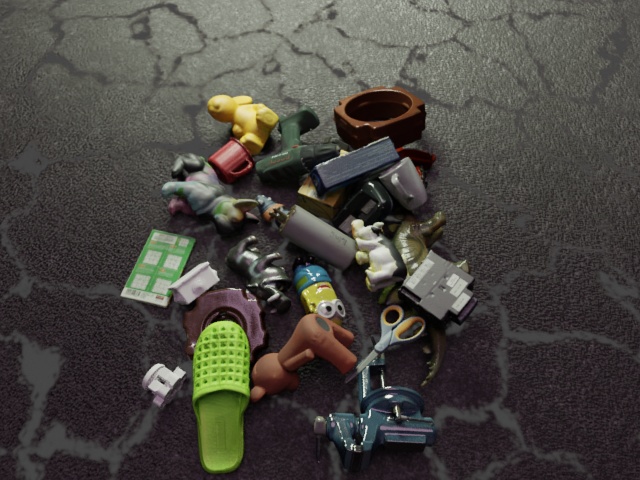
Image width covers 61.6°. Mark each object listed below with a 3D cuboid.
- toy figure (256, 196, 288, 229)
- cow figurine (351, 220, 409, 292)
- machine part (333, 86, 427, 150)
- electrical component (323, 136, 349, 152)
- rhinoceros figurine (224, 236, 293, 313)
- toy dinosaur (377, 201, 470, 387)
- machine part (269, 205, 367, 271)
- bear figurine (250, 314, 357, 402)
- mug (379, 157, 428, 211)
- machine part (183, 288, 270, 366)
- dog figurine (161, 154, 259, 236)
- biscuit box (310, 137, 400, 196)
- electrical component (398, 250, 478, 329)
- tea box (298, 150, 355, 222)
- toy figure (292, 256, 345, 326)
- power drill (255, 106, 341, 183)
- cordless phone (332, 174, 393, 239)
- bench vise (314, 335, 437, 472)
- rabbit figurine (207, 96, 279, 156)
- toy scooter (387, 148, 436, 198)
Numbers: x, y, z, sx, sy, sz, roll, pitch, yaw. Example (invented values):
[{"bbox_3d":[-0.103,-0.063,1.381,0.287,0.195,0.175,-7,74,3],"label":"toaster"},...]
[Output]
[{"bbox_3d":[-0.090,-0.052,1.253,0.155,0.064,0.058,31,83,17],"label":"toy figure"},{"bbox_3d":[0.122,0.020,1.115,0.098,0.068,0.167,-14,57,-3],"label":"cow figurine"},{"bbox_3d":[0.152,-0.306,1.370,0.201,0.087,0.201,-24,41,-13],"label":"machine part"},{"bbox_3d":[0.042,-0.238,1.352,0.063,0.094,0.021,23,89,-14],"label":"electrical component"},{"bbox_3d":[-0.128,0.077,1.165,0.112,0.073,0.190,-39,66,-24],"label":"rhinoceros figurine"},{"bbox_3d":[0.213,0.081,1.155,0.199,0.104,0.472,-13,49,0],"label":"toy dinosaur"},{"bbox_3d":[-0.002,-0.004,1.178,0.243,0.079,0.079,31,60,-10],"label":"machine part"},{"bbox_3d":[-0.039,0.239,1.028,0.132,0.120,0.196,36,103,-12],"label":"bear figurine"},{"bbox_3d":[0.195,-0.118,1.201,0.081,0.109,0.107,-35,100,18],"label":"mug"},{"bbox_3d":[-0.188,0.181,1.080,0.179,0.056,0.179,0,75,1],"label":"machine part"},{"bbox_3d":[-0.243,-0.103,1.261,0.219,0.108,0.191,13,56,2],"label":"dog figurine"},{"bbox_3d":[0.079,-0.167,1.232,0.203,0.059,0.063,-23,82,-17],"label":"biscuit box"},{"bbox_3d":[0.236,0.103,1.048,0.134,0.058,0.115,38,77,26],"label":"electrical component"},{"bbox_3d":[0.025,-0.139,1.305,0.098,0.068,0.169,24,60,14],"label":"tea box"},{"bbox_3d":[-0.006,0.119,1.138,0.082,0.089,0.180,-17,52,-16],"label":"toy figure"},{"bbox_3d":[-0.045,-0.234,1.321,0.232,0.085,0.207,-19,49,25],"label":"power drill"},{"bbox_3d":[0.098,-0.087,1.271,0.088,0.146,0.184,37,25,-13],"label":"cordless phone"},{"bbox_3d":[0.097,0.307,1.004,0.224,0.128,0.241,-6,37,6],"label":"bench vise"},{"bbox_3d":[-0.199,-0.316,1.362,0.173,0.121,0.162,23,27,-16],"label":"rabbit figurine"},{"bbox_3d":[0.223,-0.173,1.324,0.135,0.075,0.184,-1,49,1],"label":"toy scooter"}]
